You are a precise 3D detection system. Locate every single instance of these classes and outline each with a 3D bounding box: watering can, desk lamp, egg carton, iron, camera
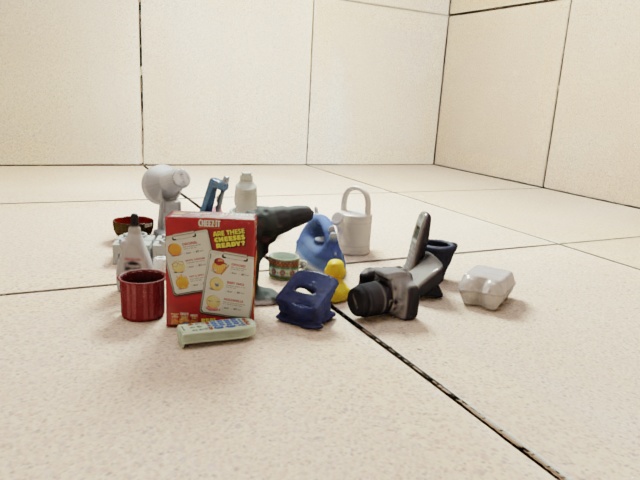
[{"bbox_3d":[0.097,-0.058,1.635,0.100,0.194,0.173,7,15,14],"label":"watering can"},{"bbox_3d":[-0.436,-0.113,1.688,0.118,0.213,0.202,-8,18,-38],"label":"desk lamp"},{"bbox_3d":[0.382,0.106,1.311,0.107,0.069,0.151,11,16,29],"label":"egg carton"},{"bbox_3d":[0.014,0.005,1.475,0.119,0.141,0.257,-1,15,-16],"label":"iron"},{"bbox_3d":[0.118,0.105,1.191,0.137,0.101,0.142,-6,17,-34],"label":"camera"}]

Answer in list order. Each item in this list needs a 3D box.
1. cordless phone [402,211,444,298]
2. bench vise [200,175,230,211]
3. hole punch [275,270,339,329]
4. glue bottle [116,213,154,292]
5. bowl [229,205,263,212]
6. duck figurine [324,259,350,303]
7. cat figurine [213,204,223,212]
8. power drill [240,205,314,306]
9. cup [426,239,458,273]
[{"bbox_3d":[0.238,0.032,1.331,0.094,0.185,0.147,0,15,-11],"label":"cordless phone"},{"bbox_3d":[-0.307,-0.068,1.529,0.207,0.220,0.121,4,14,2],"label":"bench vise"},{"bbox_3d":[-0.024,0.116,1.133,0.108,0.091,0.101,11,16,27],"label":"hole punch"},{"bbox_3d":[-0.398,0.027,1.229,0.078,0.173,0.037,1,14,-7],"label":"glue bottle"},{"bbox_3d":[-0.203,-0.059,1.813,0.167,0.075,0.167,3,14,-1],"label":"bowl"},{"bbox_3d":[0.031,0.086,1.273,0.077,0.086,0.105,6,15,11],"label":"duck figurine"},{"bbox_3d":[-0.296,-0.049,1.666,0.067,0.118,0.127,-8,18,-36],"label":"cat figurine"},{"bbox_3d":[-0.127,0.029,1.211,0.230,0.208,0.075,-2,15,-19],"label":"power drill"},{"bbox_3d":[0.302,0.051,1.456,0.118,0.095,0.091,-7,18,-35],"label":"cup"}]
